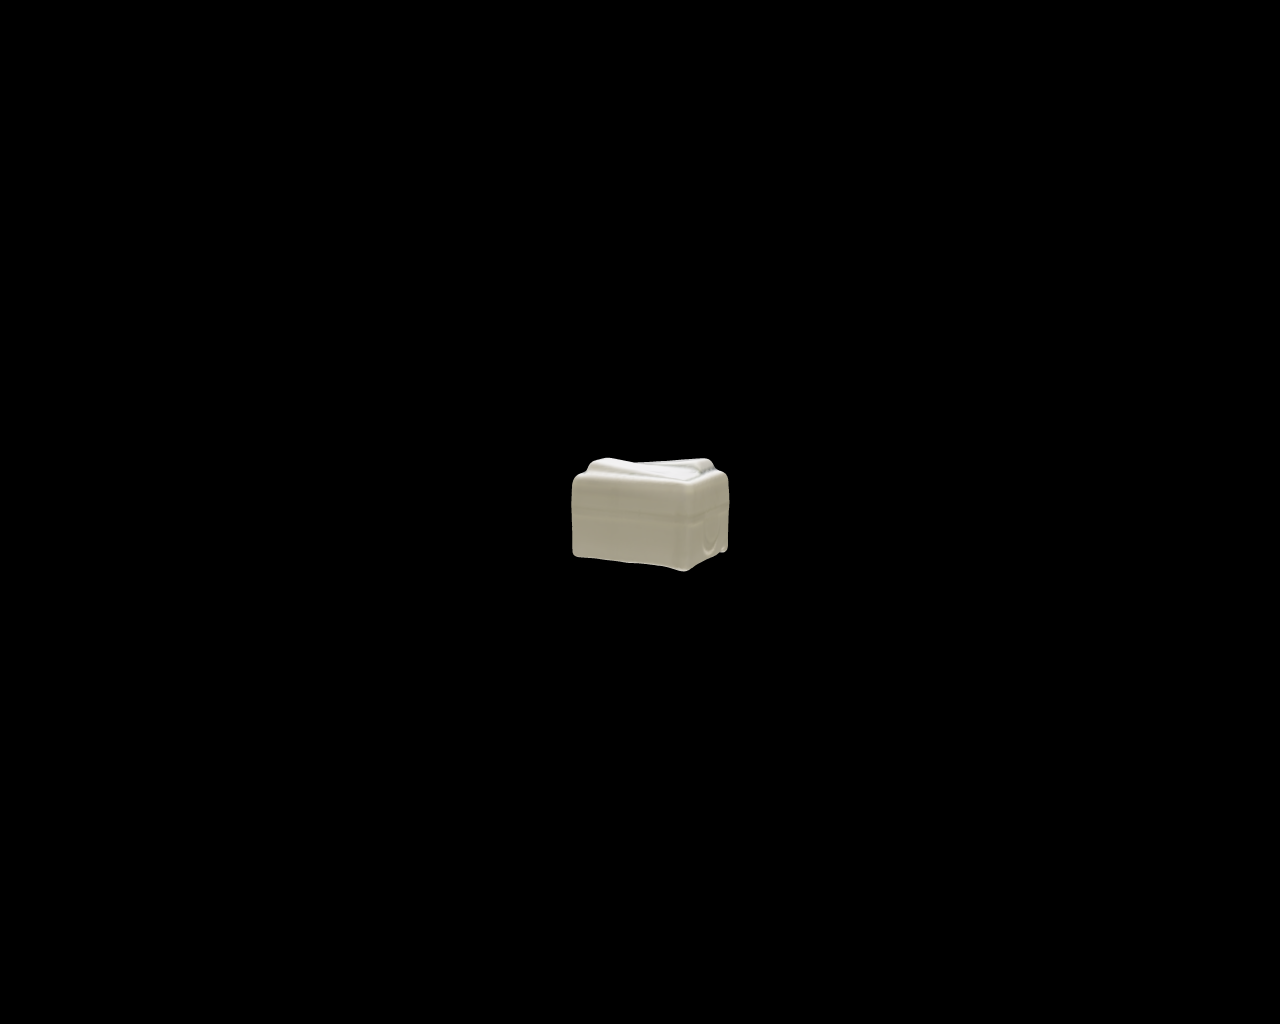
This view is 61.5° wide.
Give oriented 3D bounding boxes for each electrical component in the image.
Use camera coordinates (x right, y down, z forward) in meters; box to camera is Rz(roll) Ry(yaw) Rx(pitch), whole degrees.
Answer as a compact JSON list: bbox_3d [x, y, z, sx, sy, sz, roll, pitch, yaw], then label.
[{"bbox_3d":[0.001,-0.003,0.650,0.096,0.061,0.062,5,12,28],"label":"electrical component"}]
